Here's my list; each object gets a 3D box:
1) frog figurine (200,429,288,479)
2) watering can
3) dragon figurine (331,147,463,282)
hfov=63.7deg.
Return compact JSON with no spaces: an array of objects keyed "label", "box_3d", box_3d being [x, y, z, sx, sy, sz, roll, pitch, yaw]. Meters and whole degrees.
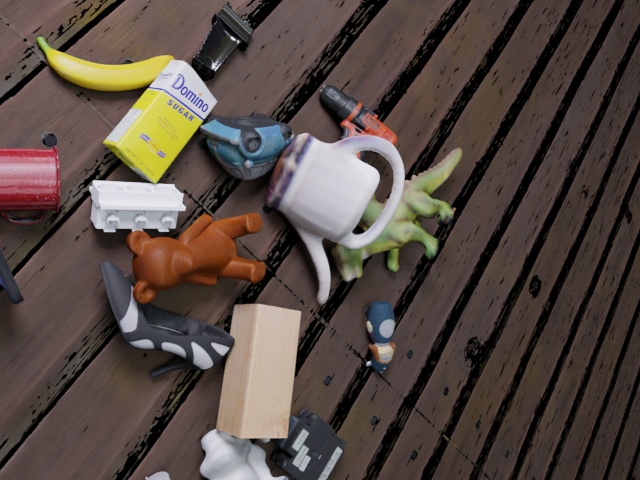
[{"label":"frog figurine","box_3d":[-0.150,0.403,0.870,0.139,0.160,0.120,-44,-11,-27]},{"label":"watering can","box_3d":[0.003,-0.046,0.924,0.224,0.342,0.106,28,25,-4]},{"label":"dragon figurine","box_3d":[0.148,-0.084,1.078,0.240,0.416,0.121,34,-21,-23]}]
